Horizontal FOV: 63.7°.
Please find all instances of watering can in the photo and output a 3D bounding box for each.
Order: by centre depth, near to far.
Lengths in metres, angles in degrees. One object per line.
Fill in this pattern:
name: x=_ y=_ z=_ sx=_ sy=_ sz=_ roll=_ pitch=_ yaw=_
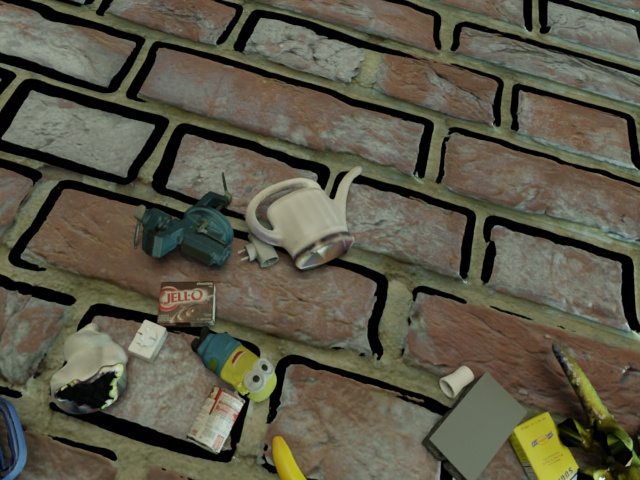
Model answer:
watering can: x=0.004 y=-0.060 z=1.186 sx=0.350 sy=0.102 sz=0.227 roll=-20 pitch=66 yaw=-28

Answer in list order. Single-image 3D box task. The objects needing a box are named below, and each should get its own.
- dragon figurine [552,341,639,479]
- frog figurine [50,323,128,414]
dragon figurine: x=0.604 y=0.403 z=1.020 sx=0.242 sy=0.120 sz=0.419 roll=12 pitch=57 yaw=-34
frog figurine: x=-0.435 y=0.240 z=0.965 sx=0.138 sy=0.120 sz=0.161 roll=-36 pitch=37 yaw=-16
